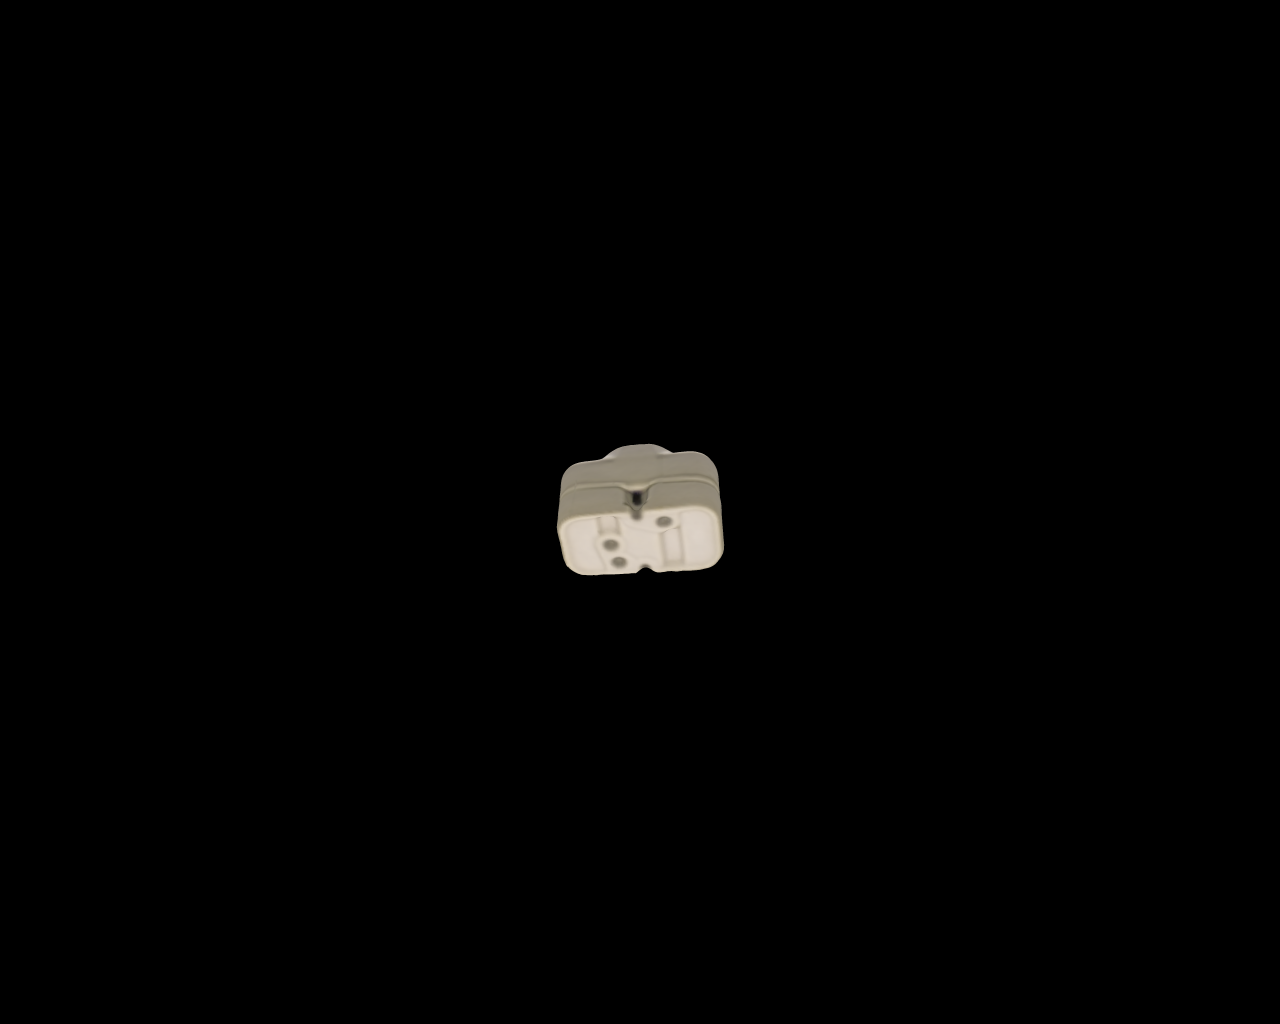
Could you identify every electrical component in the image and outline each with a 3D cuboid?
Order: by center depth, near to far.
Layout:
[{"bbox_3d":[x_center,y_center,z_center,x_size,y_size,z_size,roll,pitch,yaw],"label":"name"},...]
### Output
[{"bbox_3d":[0.001,-0.003,0.650,0.095,0.053,0.059,-4,44,4],"label":"electrical component"}]
